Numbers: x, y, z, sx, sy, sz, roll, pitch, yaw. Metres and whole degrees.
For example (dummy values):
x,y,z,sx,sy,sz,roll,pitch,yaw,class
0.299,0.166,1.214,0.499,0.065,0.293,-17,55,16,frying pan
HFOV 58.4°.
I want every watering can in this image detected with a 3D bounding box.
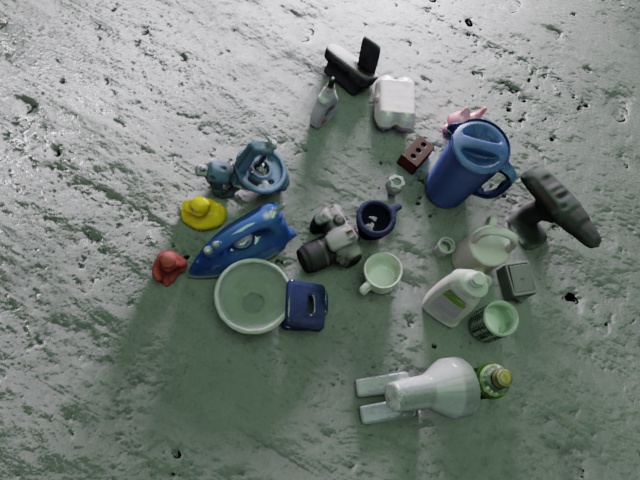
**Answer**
x,y,z,sx,sy,sz,roll,pitch,yaw,class
0.378,0.024,1.294,0.101,0.194,0.173,-4,72,-9,watering can

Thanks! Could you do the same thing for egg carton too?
x,y,z,sx,sy,sz,roll,pitch,yaw,class
0.190,-0.349,1.458,0.107,0.069,0.150,3,71,-7,egg carton

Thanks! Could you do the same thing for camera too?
x,y,z,sx,sy,sz,roll,pitch,yaw,class
0.012,0.005,1.298,0.137,0.100,0.143,-25,77,-15,camera

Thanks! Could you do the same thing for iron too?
x,y,z,sx,sy,sz,roll,pitch,yaw,class
-0.178,0.000,1.251,0.259,0.141,0.118,-31,78,-16,iron

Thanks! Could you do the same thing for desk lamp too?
x,y,z,sx,sy,sz,roll,pitch,yaw,class
0.193,0.314,1.160,0.203,0.213,0.118,-7,73,-10,desk lamp

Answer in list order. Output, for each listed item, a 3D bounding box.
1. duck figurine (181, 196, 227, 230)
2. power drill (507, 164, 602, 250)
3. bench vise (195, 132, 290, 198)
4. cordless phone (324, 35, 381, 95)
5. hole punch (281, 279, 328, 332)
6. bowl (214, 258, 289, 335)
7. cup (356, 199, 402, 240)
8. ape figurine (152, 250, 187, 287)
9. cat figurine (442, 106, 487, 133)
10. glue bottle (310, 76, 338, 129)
x,y,z,sx,sy,sz,roll,pitch,yaw,class
-0.263,-0.069,1.292,0.104,0.086,0.077,5,71,-6,duck figurine
0.531,-0.054,1.334,0.076,0.208,0.229,-27,77,-15,power drill
-0.164,-0.154,1.263,0.207,0.219,0.121,-19,75,-13,bench vise
0.086,-0.463,1.420,0.147,0.185,0.094,35,71,5,cordless phone
-0.032,0.143,1.251,0.101,0.091,0.108,3,71,-7,hole punch
-0.146,0.129,1.248,0.167,0.074,0.167,2,71,-7,bowl
0.133,-0.043,1.334,0.118,0.095,0.091,-30,78,-16,cup
-0.328,0.052,1.239,0.078,0.092,0.076,-8,73,-10,ape figurine
0.365,-0.298,1.440,0.128,0.117,0.067,-27,77,-15,cat figurine
0.017,-0.337,1.375,0.037,0.173,0.078,40,71,7,glue bottle
